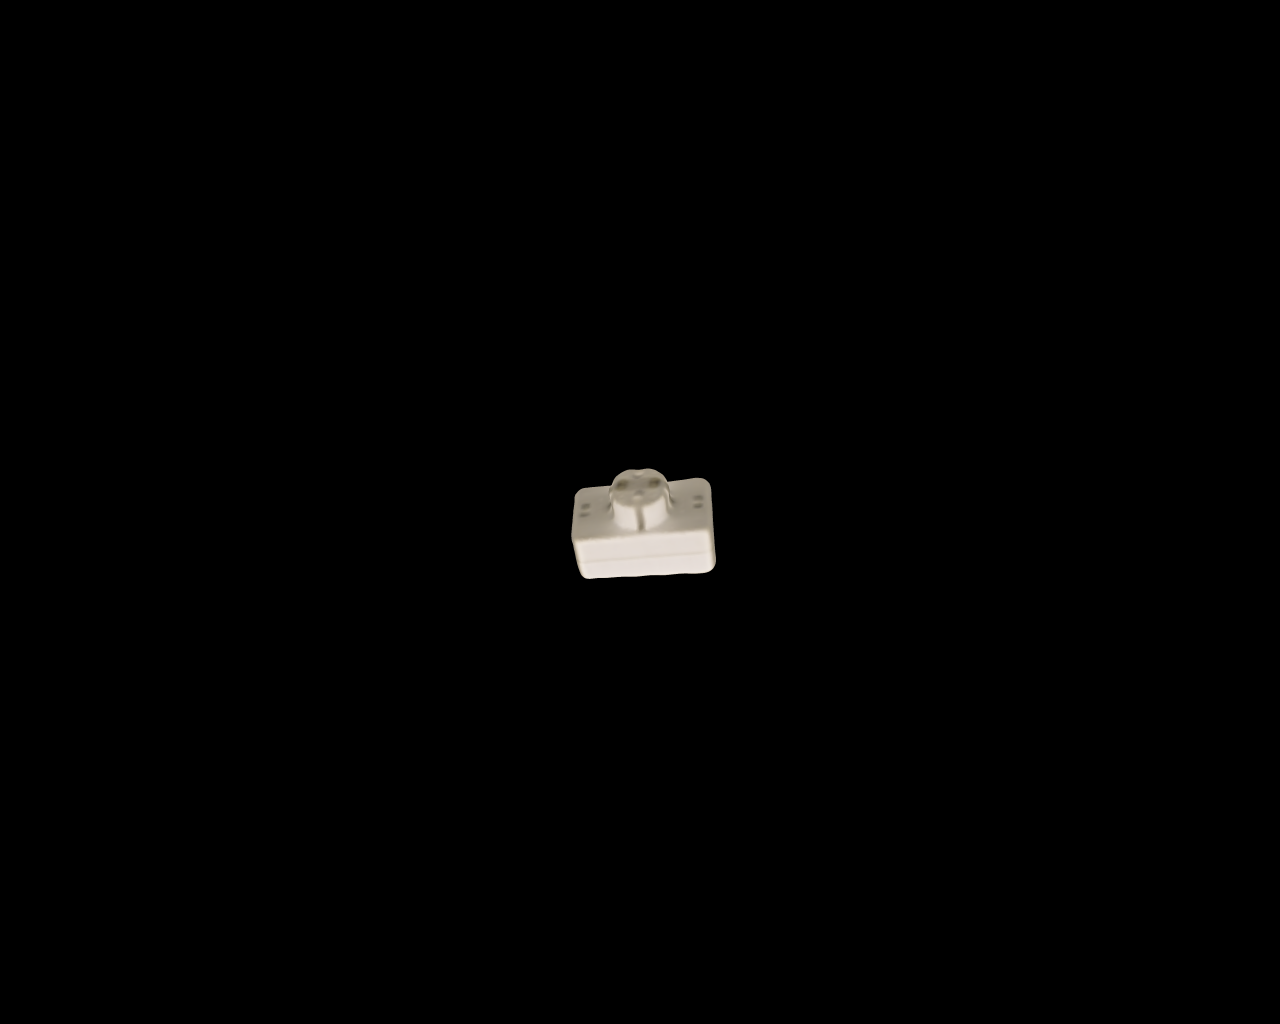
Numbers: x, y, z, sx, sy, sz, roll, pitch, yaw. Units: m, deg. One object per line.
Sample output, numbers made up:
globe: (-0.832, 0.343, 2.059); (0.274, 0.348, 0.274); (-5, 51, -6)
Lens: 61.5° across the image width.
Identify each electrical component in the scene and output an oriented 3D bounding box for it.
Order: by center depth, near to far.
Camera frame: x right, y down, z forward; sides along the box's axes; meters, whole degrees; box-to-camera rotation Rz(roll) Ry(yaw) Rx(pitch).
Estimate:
electrical component: (0.001, -0.003, 0.650); (0.083, 0.075, 0.047); (-4, 44, 4)
